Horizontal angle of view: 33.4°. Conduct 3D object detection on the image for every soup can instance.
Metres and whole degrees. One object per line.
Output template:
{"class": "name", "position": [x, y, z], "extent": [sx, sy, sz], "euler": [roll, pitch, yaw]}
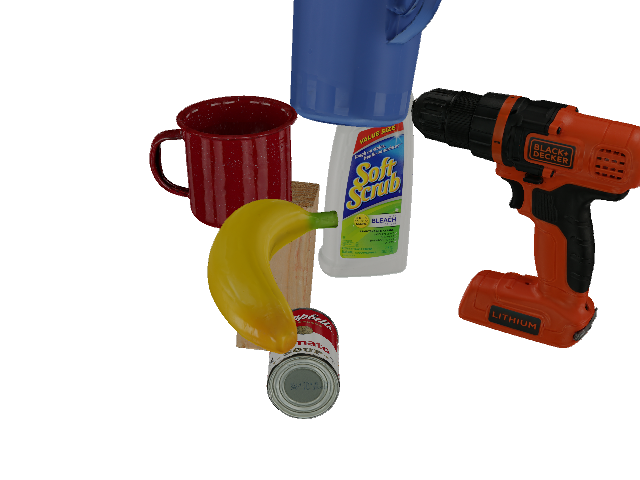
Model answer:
{"class": "soup can", "position": [-0.016, 0.115, 1.006], "extent": [0.068, 0.068, 0.102], "euler": [0, 21, 0]}

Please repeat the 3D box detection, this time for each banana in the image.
{"class": "banana", "position": [-0.035, 0.011, 0.648], "extent": [0.070, 0.037, 0.197], "euler": [-1, 23, 9]}

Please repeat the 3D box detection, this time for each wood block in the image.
{"class": "wood block", "position": [-0.056, 0.032, 1.387], "extent": [0.090, 0.206, 0.090], "euler": [6, 23, 3]}

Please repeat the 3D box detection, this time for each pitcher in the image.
{"class": "pitcher", "position": [0.043, -0.224, 0.930], "extent": [0.145, 0.243, 0.149], "euler": [7, 15, 7]}

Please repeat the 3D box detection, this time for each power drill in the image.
{"class": "power drill", "position": [0.151, -0.019, 0.819], "extent": [0.185, 0.188, 0.057], "euler": [17, 34, 26]}

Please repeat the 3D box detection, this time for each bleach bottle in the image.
{"class": "bleach bottle", "position": [0.049, -0.086, 1.154], "extent": [0.102, 0.251, 0.068], "euler": [-3, 25, -7]}

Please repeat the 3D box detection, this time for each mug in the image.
{"class": "mug", "position": [-0.076, -0.060, 0.837], "extent": [0.117, 0.081, 0.093], "euler": [-1, 27, 0]}
